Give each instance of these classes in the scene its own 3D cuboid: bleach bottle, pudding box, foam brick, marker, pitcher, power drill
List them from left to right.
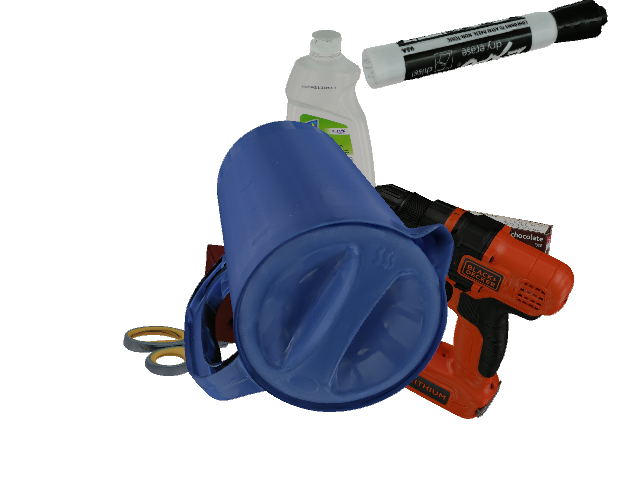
[{"bbox_3d":[-0.080,0.049,0.984,0.053,0.078,0.051,4,14,-14],"label":"foam brick"},{"bbox_3d":[-0.017,0.008,0.749,0.149,0.145,0.243,6,22,-14],"label":"pitcher"},{"bbox_3d":[0.015,-0.096,1.121,0.102,0.251,0.068,0,30,1],"label":"bleach bottle"},{"bbox_3d":[0.106,0.054,0.910,0.184,0.188,0.057,28,45,18],"label":"power drill"},{"bbox_3d":[0.079,-0.094,0.504,0.121,0.020,0.020,-15,3,-11],"label":"marker"},{"bbox_3d":[0.176,0.020,1.095,0.114,0.090,0.039,9,23,17],"label":"pudding box"}]

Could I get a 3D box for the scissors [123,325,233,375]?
[{"bbox_3d":[-0.117,0.121,1.188,0.201,0.016,0.096,3,26,-16],"label":"scissors"}]
